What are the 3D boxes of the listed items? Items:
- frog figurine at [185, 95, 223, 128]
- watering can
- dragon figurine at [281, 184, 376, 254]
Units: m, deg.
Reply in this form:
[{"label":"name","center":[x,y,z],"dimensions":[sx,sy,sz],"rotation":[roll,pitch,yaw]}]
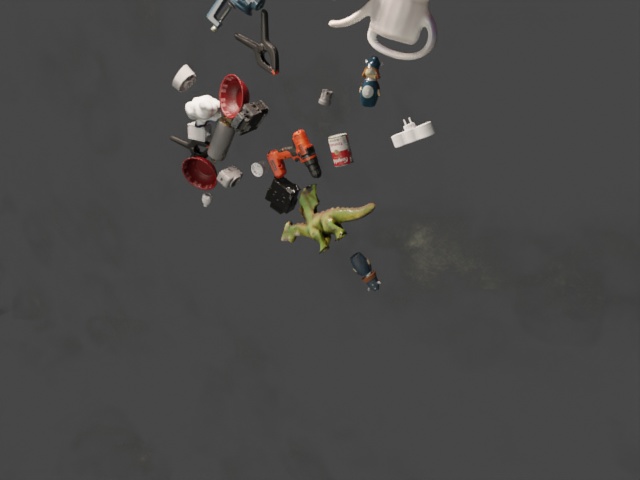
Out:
[{"label":"frog figurine","center":[-0.444,-0.503,1.953],"dimensions":[0.137,0.158,0.124],"rotation":[-1,81,0]},{"label":"watering can","center":[0.189,-0.660,1.493],"dimensions":[0.350,0.105,0.219],"rotation":[29,123,20]},{"label":"dragon figurine","center":[0.006,-0.095,1.886],"dimensions":[0.404,0.123,0.245],"rotation":[-41,77,30]}]
